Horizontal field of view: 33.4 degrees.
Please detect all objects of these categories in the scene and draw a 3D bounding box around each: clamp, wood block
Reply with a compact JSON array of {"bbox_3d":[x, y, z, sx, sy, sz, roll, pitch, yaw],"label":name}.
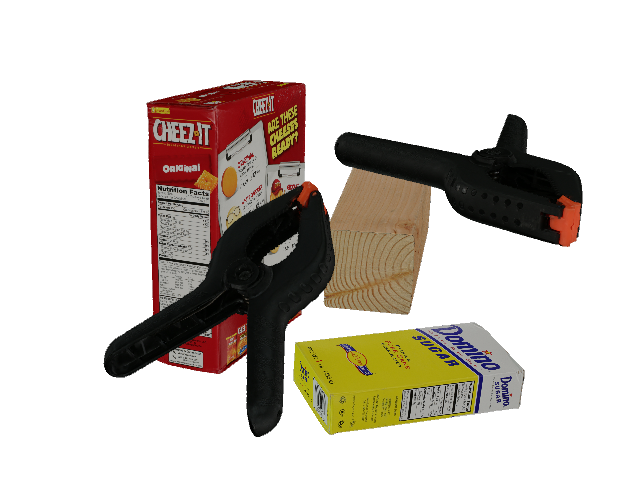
[{"bbox_3d":[-0.036,0.038,0.640,0.120,0.171,0.039,29,-24,27],"label":"clamp"},{"bbox_3d":[0.066,-0.009,1.152,0.091,0.090,0.206,5,25,9],"label":"wood block"},{"bbox_3d":[0.111,-0.047,0.763,0.164,0.036,0.210,-7,25,-14],"label":"clamp"}]

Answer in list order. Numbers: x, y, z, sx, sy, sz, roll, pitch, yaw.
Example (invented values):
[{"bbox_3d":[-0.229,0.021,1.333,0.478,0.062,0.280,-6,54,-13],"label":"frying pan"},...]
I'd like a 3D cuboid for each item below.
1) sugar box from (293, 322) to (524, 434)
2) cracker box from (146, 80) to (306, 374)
[{"bbox_3d":[0.074,0.114,0.911,0.176,0.048,0.093,-7,26,-18],"label":"sugar box"},{"bbox_3d":[-0.075,-0.018,0.889,0.072,0.214,0.164,7,16,22],"label":"cracker box"}]
